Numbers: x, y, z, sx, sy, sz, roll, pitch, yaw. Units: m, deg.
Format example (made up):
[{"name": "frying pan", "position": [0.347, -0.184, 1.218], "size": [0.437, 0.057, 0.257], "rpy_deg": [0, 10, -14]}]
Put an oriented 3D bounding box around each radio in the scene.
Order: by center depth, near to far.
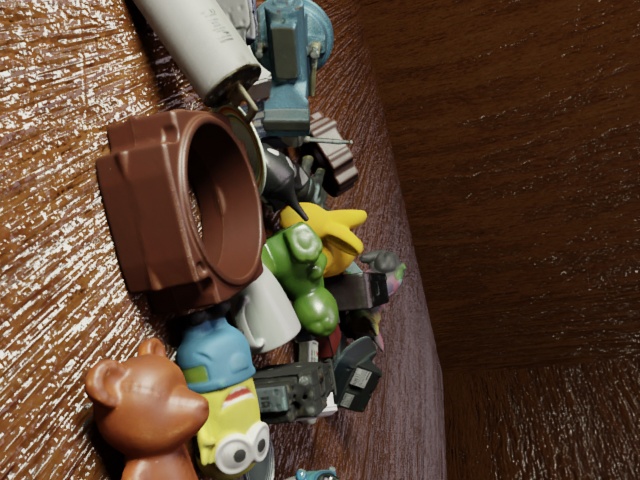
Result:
[{"name": "radio", "position": [0.060, 0.105, 1.094], "size": [0.229, 0.131, 0.073], "rpy_deg": [8, 75, -73]}]

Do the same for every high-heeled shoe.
[{"name": "high-heeled shoe", "position": [-0.080, -0.112, 0.826], "size": [0.145, 0.086, 0.249], "rpy_deg": [51, 2, -29]}]

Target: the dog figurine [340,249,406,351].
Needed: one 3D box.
[{"name": "dog figurine", "position": [0.130, 0.143, 1.254], "size": [0.108, 0.192, 0.219], "rpy_deg": [72, 1, -49]}]

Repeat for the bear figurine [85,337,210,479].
[{"name": "bear figurine", "position": [-0.115, 0.184, 0.448], "size": [0.120, 0.132, 0.195], "rpy_deg": [3, 84, -79]}]

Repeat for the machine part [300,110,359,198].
[{"name": "machine part", "position": [0.013, -0.172, 1.085], "size": [0.179, 0.056, 0.179], "rpy_deg": [56, -12, 18]}]

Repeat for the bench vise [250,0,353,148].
[{"name": "bench vise", "position": [-0.036, -0.262, 0.787], "size": [0.241, 0.129, 0.223], "rpy_deg": [-86, 164, -45]}]

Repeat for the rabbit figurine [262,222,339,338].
[{"name": "rabbit figurine", "position": [-0.036, 0.069, 0.815], "size": [0.170, 0.121, 0.159], "rpy_deg": [63, -3, -4]}]

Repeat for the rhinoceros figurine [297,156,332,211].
[{"name": "rhinoceros figurine", "position": [-0.021, -0.083, 1.029], "size": [0.190, 0.073, 0.112], "rpy_deg": [47, 35, -63]}]

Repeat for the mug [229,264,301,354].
[{"name": "mug", "position": [-0.087, 0.090, 0.705], "size": [0.107, 0.081, 0.109], "rpy_deg": [67, 24, -8]}]

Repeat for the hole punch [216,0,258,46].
[{"name": "hole punch", "position": [-0.137, -0.295, 0.692], "size": [0.092, 0.116, 0.142], "rpy_deg": [30, 52, -80]}]

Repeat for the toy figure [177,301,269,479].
[{"name": "toy figure", "position": [-0.106, 0.160, 0.573], "size": [0.089, 0.082, 0.180], "rpy_deg": [149, -74, -69]}]

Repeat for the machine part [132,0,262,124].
[{"name": "machine part", "position": [-0.140, -0.234, 0.587], "size": [0.243, 0.079, 0.079], "rpy_deg": [56, 16, 3]}]

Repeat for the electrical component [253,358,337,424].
[{"name": "electrical component", "position": [-0.048, 0.194, 0.692], "size": [0.134, 0.115, 0.058], "rpy_deg": [12, 67, -75]}]

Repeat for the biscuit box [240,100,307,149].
[{"name": "biscuit box", "position": [-0.080, -0.191, 0.910], "size": [0.202, 0.063, 0.059], "rpy_deg": [-25, 104, -74]}]

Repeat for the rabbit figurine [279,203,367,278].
[{"name": "rabbit figurine", "position": [-0.002, -0.003, 0.918], "size": [0.173, 0.163, 0.122], "rpy_deg": [50, 45, -52]}]

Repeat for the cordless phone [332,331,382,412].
[{"name": "cordless phone", "position": [0.054, 0.222, 1.039], "size": [0.184, 0.089, 0.146], "rpy_deg": [-90, -163, -59]}]

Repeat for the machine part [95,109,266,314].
[{"name": "machine part", "position": [-0.135, -0.035, 0.583], "size": [0.201, 0.087, 0.201], "rpy_deg": [-35, 113, -72]}]

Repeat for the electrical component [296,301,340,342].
[{"name": "electrical component", "position": [-0.015, 0.138, 0.923], "size": [0.119, 0.075, 0.047], "rpy_deg": [-11, 91, -71]}]

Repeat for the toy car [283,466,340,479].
[{"name": "toy car", "position": [-0.034, 0.358, 0.666], "size": [0.162, 0.103, 0.109], "rpy_deg": [-71, 176, -63]}]
